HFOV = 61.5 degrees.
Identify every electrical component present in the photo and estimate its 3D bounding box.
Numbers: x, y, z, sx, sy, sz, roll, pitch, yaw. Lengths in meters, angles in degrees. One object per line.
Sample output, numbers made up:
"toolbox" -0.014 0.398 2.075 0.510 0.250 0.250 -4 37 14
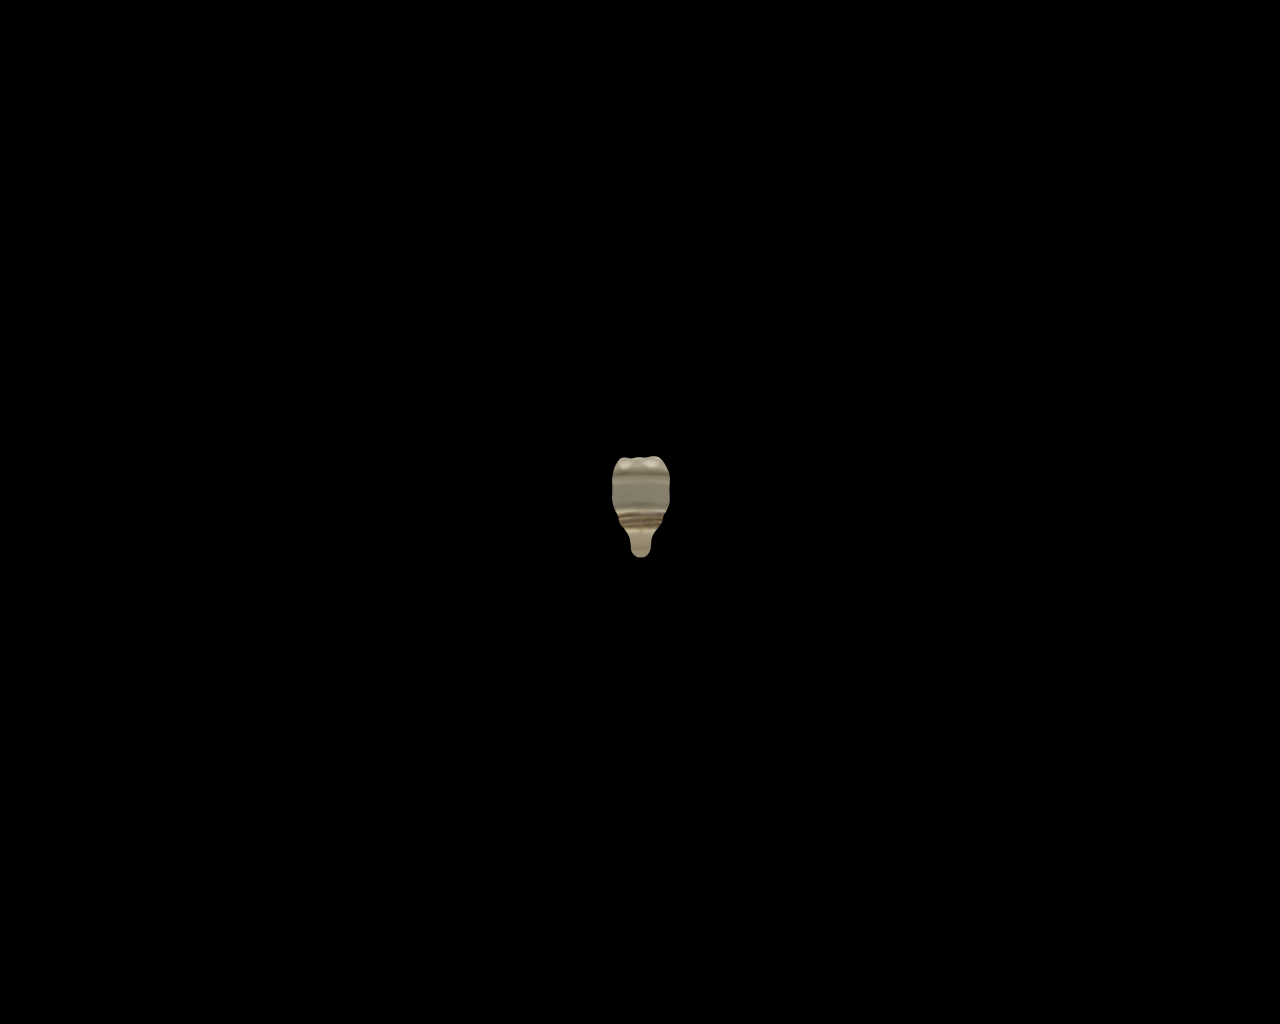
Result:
"electrical component" 0.001 -0.003 0.650 0.035 0.061 0.035 0 -4 0
